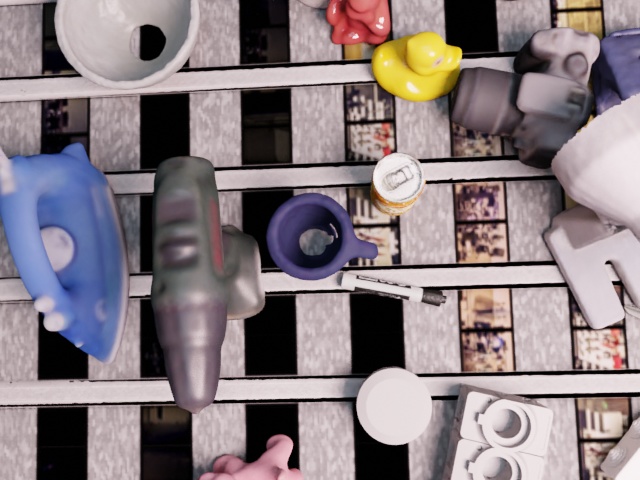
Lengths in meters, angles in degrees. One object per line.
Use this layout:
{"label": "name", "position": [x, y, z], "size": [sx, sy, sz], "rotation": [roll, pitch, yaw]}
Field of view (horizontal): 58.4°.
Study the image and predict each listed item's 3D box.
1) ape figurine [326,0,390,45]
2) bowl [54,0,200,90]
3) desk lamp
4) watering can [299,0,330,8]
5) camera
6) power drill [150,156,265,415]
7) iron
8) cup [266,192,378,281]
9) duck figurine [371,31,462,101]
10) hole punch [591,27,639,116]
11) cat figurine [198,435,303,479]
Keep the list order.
{"label": "ape figurine", "position": [0.048, -0.262, 0.650], "size": [0.078, 0.092, 0.076], "rotation": [42, 89, 6]}
{"label": "bowl", "position": [-0.214, -0.249, 0.673], "size": [0.167, 0.075, 0.167], "rotation": [0, 85, 3]}
{"label": "desk lamp", "position": [0.304, -0.019, 0.554], "size": [0.118, 0.213, 0.203], "rotation": [-25, 84, 1]}
{"label": "watering can", "position": [-0.004, -0.331, 0.607], "size": [0.101, 0.194, 0.173], "rotation": [12, 86, 5]}
{"label": "camera", "position": [0.220, -0.165, 0.627], "size": [0.136, 0.101, 0.143], "rotation": [13, 86, 5]}
{"label": "power drill", "position": [-0.111, 0.039, 0.576], "size": [0.075, 0.208, 0.230], "rotation": [-9, 85, 3]}
{"label": "iron", "position": [-0.287, 0.017, 0.622], "size": [0.118, 0.141, 0.258], "rotation": [-18, 84, 2]}
{"label": "cup", "position": [0.006, 0.002, 0.629], "size": [0.117, 0.095, 0.092], "rotation": [12, 86, 4]}
{"label": "duck figurine", "position": [0.110, -0.205, 0.644], "size": [0.104, 0.086, 0.077], "rotation": [10, 86, 4]}
{"label": "hole punch", "position": [0.359, -0.186, 0.626], "size": [0.108, 0.091, 0.101], "rotation": [-6, 85, 3]}
{"label": "cat figurine", "position": [-0.086, 0.267, 0.601], "size": [0.128, 0.118, 0.067], "rotation": [-24, 84, 1]}
